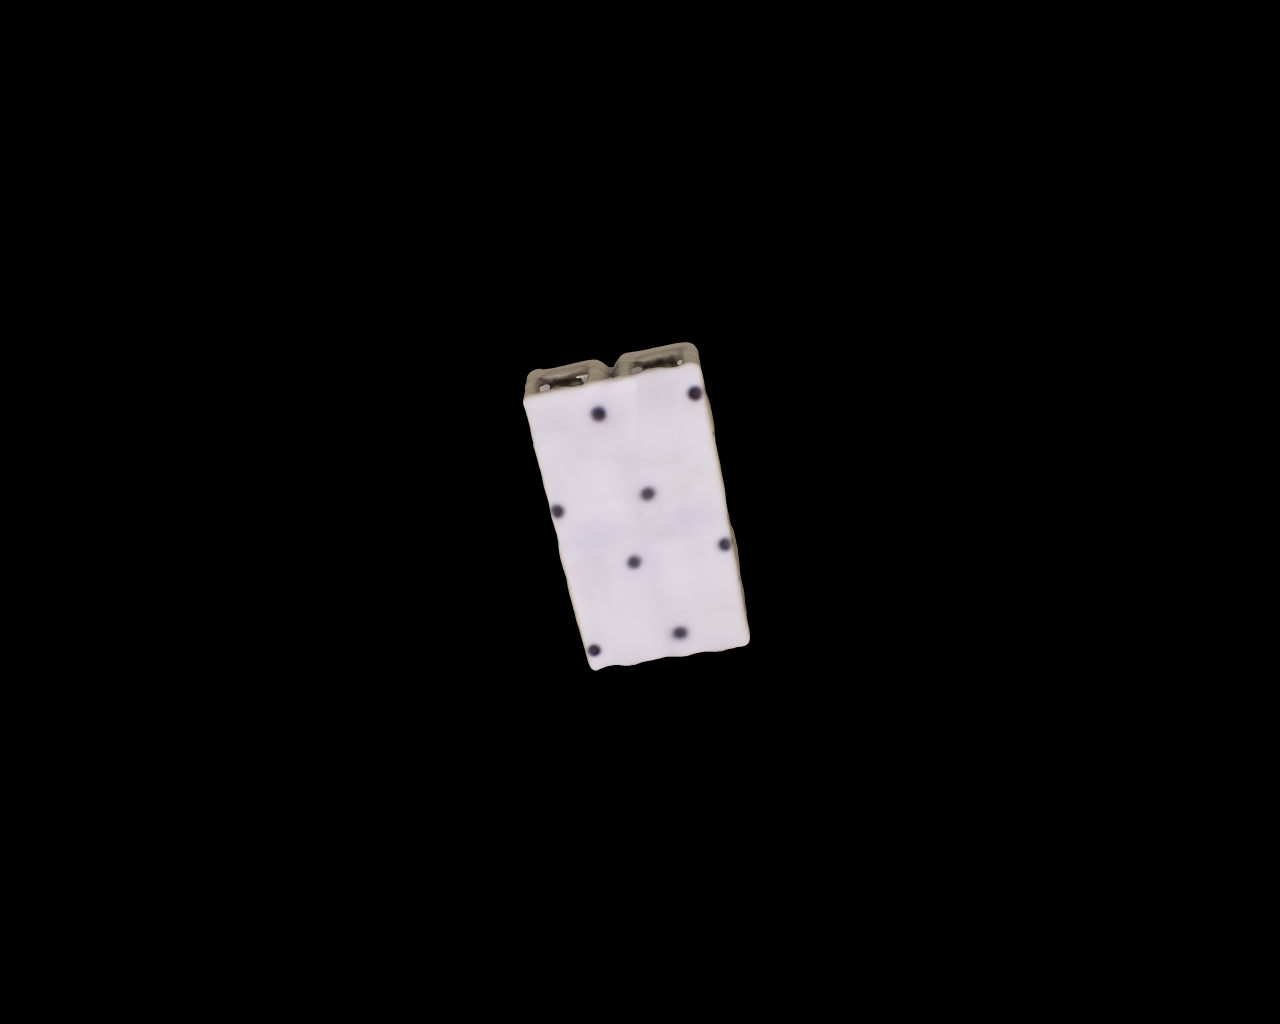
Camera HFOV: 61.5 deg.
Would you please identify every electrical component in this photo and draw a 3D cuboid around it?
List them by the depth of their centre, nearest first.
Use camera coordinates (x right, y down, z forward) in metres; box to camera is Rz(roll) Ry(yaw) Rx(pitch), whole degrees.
[{"bbox_3d":[0.001,-0.003,0.650,0.105,0.186,0.060,-11,24,5],"label":"electrical component"}]
